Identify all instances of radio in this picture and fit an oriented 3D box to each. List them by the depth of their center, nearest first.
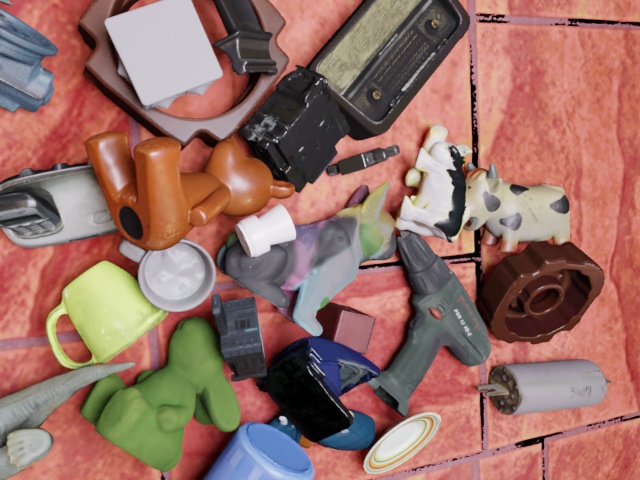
[{"bbox_3d":[0.087,-0.251,0.717,0.131,0.073,0.229,42,81,-17],"label":"radio"}]

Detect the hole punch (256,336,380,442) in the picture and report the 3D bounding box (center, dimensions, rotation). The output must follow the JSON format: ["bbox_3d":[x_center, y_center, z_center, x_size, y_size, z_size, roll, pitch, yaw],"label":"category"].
[{"bbox_3d":[-0.001,0.173,0.676,0.116,0.142,0.092,47,50,1],"label":"hole punch"}]

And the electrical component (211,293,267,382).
[{"bbox_3d":[-0.095,0.106,0.636,0.048,0.075,0.119,-9,133,-6],"label":"electrical component"}]

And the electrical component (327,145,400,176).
[{"bbox_3d":[0.057,-0.107,0.724,0.063,0.094,0.021,-30,103,-54],"label":"electrical component"}]

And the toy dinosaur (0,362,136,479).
[{"bbox_3d":[-0.402,0.222,0.551,0.405,0.192,0.131,-14,85,-32],"label":"toy dinosaur"}]

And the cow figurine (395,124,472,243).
[{"bbox_3d":[0.168,-0.081,0.737,0.098,0.068,0.167,19,69,5],"label":"cow figurine"}]

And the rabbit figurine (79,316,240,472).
[{"bbox_3d":[-0.168,0.180,0.644,0.159,0.121,0.170,44,65,-21],"label":"rabbit figurine"}]

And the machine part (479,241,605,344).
[{"bbox_3d":[0.326,0.080,0.800,0.179,0.056,0.179,-8,127,-11],"label":"machine part"}]

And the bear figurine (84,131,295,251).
[{"bbox_3d":[-0.125,-0.069,0.579,0.196,0.120,0.131,-32,127,-42],"label":"bear figurine"}]

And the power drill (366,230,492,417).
[{"bbox_3d":[0.130,0.129,0.765,0.232,0.086,0.207,47,72,-19],"label":"power drill"}]

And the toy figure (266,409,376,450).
[{"bbox_3d":[-0.002,0.259,0.735,0.154,0.058,0.064,10,85,-14],"label":"toy figure"}]

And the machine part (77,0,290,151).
[{"bbox_3d":[-0.156,-0.221,0.630,0.201,0.087,0.201,39,81,-16],"label":"machine part"}]

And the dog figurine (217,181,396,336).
[{"bbox_3d":[-0.001,-0.002,0.692,0.191,0.108,0.219,38,77,-15],"label":"dog figurine"}]

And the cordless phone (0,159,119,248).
[{"bbox_3d":[-0.263,-0.043,0.554,0.147,0.184,0.088,-13,94,-18],"label":"cordless phone"}]

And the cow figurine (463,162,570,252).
[{"bbox_3d":[0.280,-0.050,0.795,0.195,0.085,0.127,-2,101,-17],"label":"cow figurine"}]

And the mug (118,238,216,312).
[{"bbox_3d":[-0.182,0.030,0.627,0.109,0.107,0.080,23,87,-18],"label":"mug"}]

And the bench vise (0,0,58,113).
[{"bbox_3d":[-0.354,-0.247,0.531,0.223,0.129,0.240,30,102,-26],"label":"bench vise"}]

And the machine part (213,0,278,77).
[{"bbox_3d":[-0.092,-0.241,0.574,0.084,0.039,0.138,-27,96,-53],"label":"machine part"}]

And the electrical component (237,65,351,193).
[{"bbox_3d":[-0.024,-0.128,0.666,0.115,0.058,0.134,-51,150,-6],"label":"electrical component"}]

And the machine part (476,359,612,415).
[{"bbox_3d":[0.358,0.229,0.845,0.243,0.079,0.079,2,94,-19],"label":"machine part"}]
